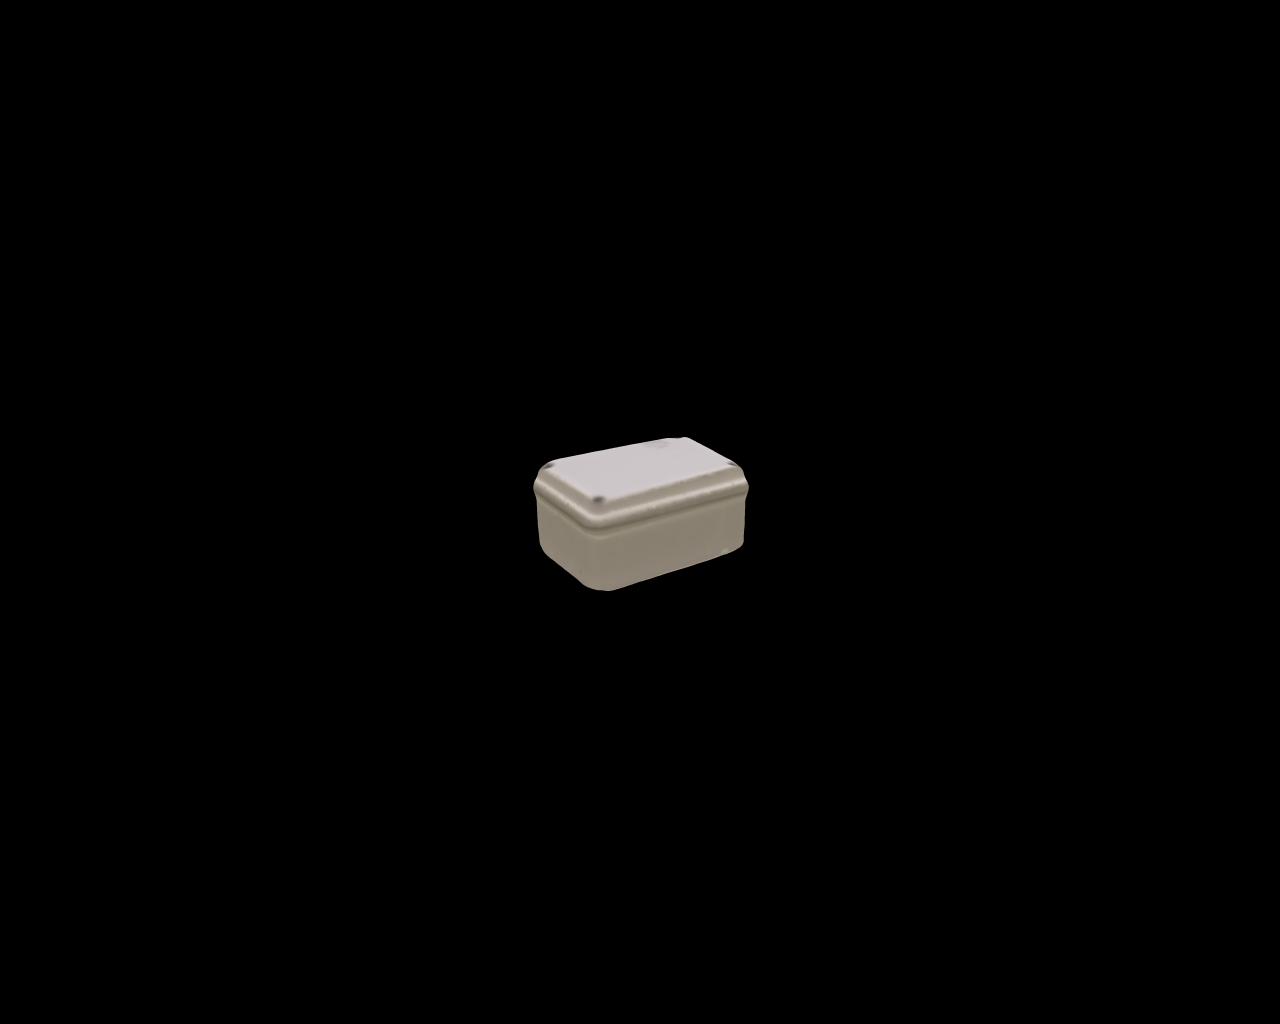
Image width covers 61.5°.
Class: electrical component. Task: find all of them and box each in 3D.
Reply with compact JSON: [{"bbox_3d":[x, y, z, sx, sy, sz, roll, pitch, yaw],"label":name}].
[{"bbox_3d":[0.001,-0.003,0.650,0.113,0.057,0.078,-14,27,-29],"label":"electrical component"}]
